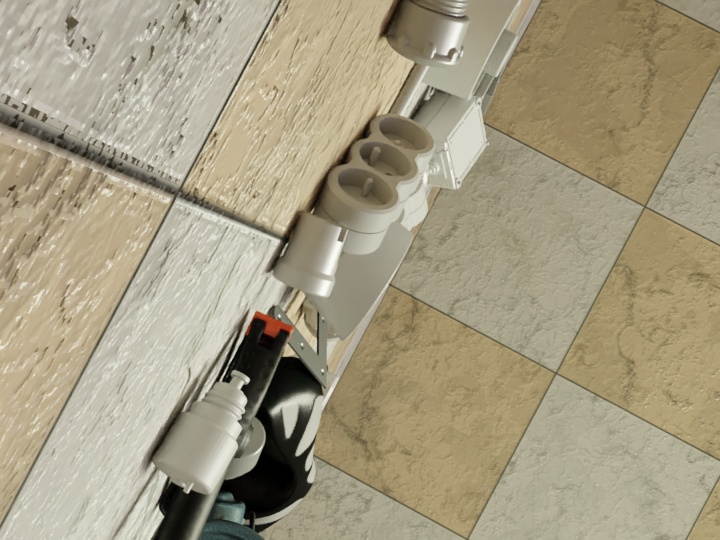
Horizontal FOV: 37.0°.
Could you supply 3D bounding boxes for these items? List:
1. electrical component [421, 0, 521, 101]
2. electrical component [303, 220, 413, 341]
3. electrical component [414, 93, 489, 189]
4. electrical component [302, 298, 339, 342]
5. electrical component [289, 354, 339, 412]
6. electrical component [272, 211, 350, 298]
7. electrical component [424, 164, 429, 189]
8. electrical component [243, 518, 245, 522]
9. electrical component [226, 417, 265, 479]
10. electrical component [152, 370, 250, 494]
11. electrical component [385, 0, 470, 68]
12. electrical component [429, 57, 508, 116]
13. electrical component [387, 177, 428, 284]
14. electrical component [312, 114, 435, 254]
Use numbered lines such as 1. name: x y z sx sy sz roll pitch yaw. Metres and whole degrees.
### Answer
1. electrical component: 0.103 -0.201 0.944 0.108 0.060 0.108 -62 177 -6
2. electrical component: 0.000 0.000 0.843 0.099 0.064 0.099 -42 -169 10
3. electrical component: 0.080 -0.128 1.086 0.096 0.061 0.061 -54 142 -36
4. electrical component: -0.029 0.037 1.018 0.066 0.048 0.055 -60 168 -30
5. electrical component: -0.069 0.132 1.041 0.095 0.059 0.053 -62 176 -2
6. electrical component: -0.030 -0.011 0.694 0.040 0.040 0.046 -28 140 -83
7. electrical component: 0.044 -0.101 1.024 0.062 0.048 0.048 -70 -176 -53
8. electrical component: -0.130 0.222 0.947 0.040 0.046 0.040 -57 177 -5
9. electrical component: -0.100 0.144 0.851 0.040 0.040 0.078 -59 175 -38
10. electrical component: -0.090 0.095 0.634 0.078 0.040 0.040 -60 176 -24
11. electrical component: 0.046 -0.155 0.641 0.048 0.048 0.062 -54 165 -65
12. electrical component: 0.124 -0.215 1.130 0.096 0.061 0.061 -61 176 -14
13. electrical component: 0.013 -0.047 0.937 0.138 0.052 0.073 -60 152 -34
14. electrical component: 0.006 -0.051 0.775 0.073 0.052 0.138 -65 175 37
